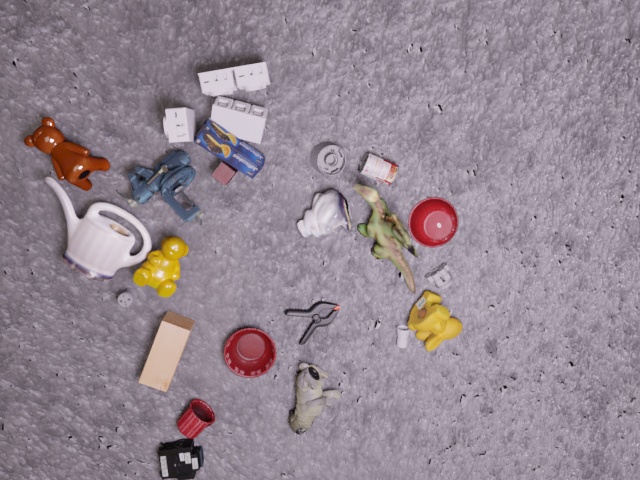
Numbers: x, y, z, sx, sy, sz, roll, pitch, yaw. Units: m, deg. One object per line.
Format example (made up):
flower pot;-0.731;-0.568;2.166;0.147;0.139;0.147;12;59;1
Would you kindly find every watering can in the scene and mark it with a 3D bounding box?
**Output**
watering can;-0.665;-0.018;1.484;0.346;0.105;0.223;31;96;-12

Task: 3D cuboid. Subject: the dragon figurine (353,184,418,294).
dragon figurine;0.213;0.005;1.492;0.122;0.244;0.408;-34;98;-2

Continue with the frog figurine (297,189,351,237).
frog figurine;0.005;-0.077;1.527;0.159;0.121;0.140;-12;68;7
